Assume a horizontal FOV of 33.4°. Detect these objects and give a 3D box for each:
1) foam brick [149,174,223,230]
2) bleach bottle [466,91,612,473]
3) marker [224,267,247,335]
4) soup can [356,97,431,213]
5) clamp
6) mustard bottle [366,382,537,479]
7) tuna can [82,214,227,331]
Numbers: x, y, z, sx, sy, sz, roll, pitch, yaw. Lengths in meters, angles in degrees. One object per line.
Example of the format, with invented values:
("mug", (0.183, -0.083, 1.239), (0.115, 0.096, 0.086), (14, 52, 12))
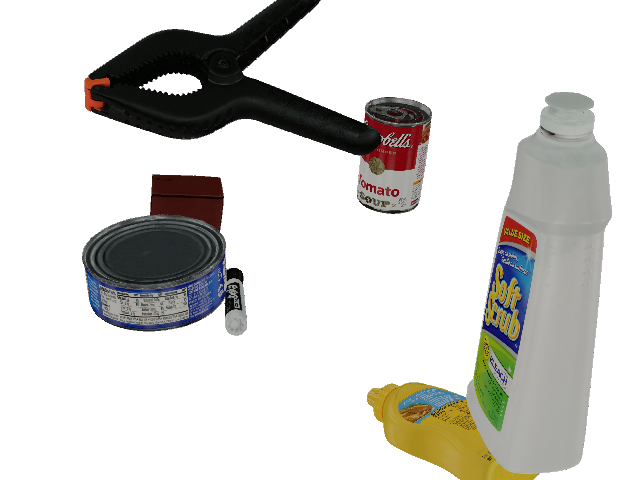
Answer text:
("foam brick", (-0.146, -0.038, 1.162), (0.078, 0.051, 0.053), (2, 27, -8))
("bleach bottle", (0.142, 0.024, 0.685), (0.068, 0.251, 0.102), (-4, 30, -8))
("marker", (-0.077, 0.053, 0.961), (0.020, 0.020, 0.121), (0, 19, -6))
("soup can", (0.074, -0.087, 1.094), (0.068, 0.102, 0.068), (4, 30, -2))
("clamp", (-0.064, -0.113, 0.784), (0.209, 0.165, 0.036), (-16, -29, -19))
("mustard bottle", (0.119, 0.181, 1.034), (0.096, 0.058, 0.192), (-17, 25, -40))
("tuna can", (-0.099, 0.019, 0.646), (0.086, 0.034, 0.086), (-1, 29, 0))
